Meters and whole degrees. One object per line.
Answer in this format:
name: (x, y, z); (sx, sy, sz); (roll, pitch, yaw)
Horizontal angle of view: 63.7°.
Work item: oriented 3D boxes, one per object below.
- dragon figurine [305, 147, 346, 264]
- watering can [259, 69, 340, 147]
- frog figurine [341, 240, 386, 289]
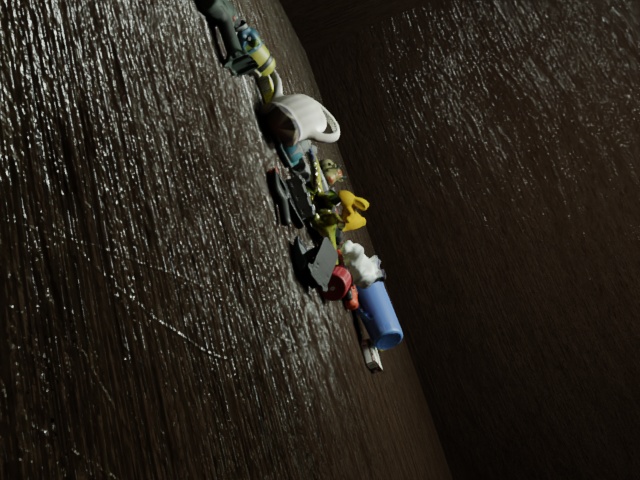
dragon figurine: (0.005, -0.084, 1.674); (0.122, 0.418, 0.238); (-8, -27, -3)
watering can: (-0.096, -0.399, 1.560); (0.228, 0.350, 0.102); (-32, -21, -44)
frog figurine: (0.118, 0.081, 1.666); (0.158, 0.141, 0.121); (27, -43, -28)
